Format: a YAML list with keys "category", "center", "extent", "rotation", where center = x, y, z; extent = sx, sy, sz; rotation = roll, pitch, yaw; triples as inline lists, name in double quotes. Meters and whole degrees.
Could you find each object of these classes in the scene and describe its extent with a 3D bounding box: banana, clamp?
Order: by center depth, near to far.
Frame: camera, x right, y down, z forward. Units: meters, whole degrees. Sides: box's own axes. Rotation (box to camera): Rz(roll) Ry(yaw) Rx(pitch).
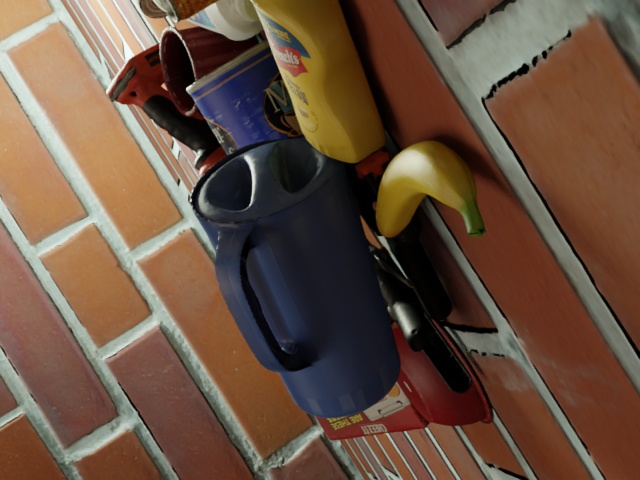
- category: "banana"
  center: [0.072, -0.036, 0.783]
  extent: [0.198, 0.037, 0.069]
  rotation: [-179, 91, -78]
- category: "clamp"
  center: [0.065, -0.014, 0.950]
  extent: [0.165, 0.036, 0.210]
  rotation: [53, 174, 18]
- category: "clamp"
  center: [0.086, 0.068, 1.050]
  extent: [0.171, 0.039, 0.120]
  rotation: [56, -179, 32]

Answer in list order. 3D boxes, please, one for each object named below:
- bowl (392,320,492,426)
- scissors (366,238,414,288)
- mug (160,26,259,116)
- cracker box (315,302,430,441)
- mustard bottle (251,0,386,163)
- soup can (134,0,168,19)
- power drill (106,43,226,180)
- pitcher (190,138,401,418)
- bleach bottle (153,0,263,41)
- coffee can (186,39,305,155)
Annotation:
- category: "bowl"
  center: [0.116, 0.144, 1.153]
  extent: [0.162, 0.055, 0.162]
  rotation: [56, 171, 13]
- category: "scissors"
  center: [0.040, 0.000, 0.979]
  extent: [0.096, 0.016, 0.202]
  rotation: [57, 174, -3]
- category: "mug"
  center: [-0.116, -0.188, 1.111]
  extent: [0.117, 0.081, 0.093]
  rotation: [43, 142, 45]
- category: "cracker box"
  center: [0.033, 0.129, 1.278]
  extent: [0.164, 0.072, 0.213]
  rotation: [-18, 108, 44]
- category: "mustard bottle"
  center: [-0.008, -0.152, 0.811]
  extent: [0.096, 0.058, 0.191]
  rotation: [48, 166, 46]
- category: "soup can"
  center: [-0.207, -0.319, 1.260]
  extent: [0.102, 0.068, 0.068]
  rotation: [53, 170, 24]
- category: "power drill"
  center: [-0.133, -0.138, 1.197]
  extent: [0.187, 0.057, 0.184]
  rotation: [40, -154, -1]
- category: "pitcher"
  center: [-0.014, 0.044, 0.928]
  extent: [0.145, 0.149, 0.243]
  rotation: [42, 157, 56]
- category: "bleach bottle"
  center: [-0.109, -0.248, 1.012]
  extent: [0.251, 0.068, 0.102]
  rotation: [38, 159, 58]
- category: "coffee can"
  center: [-0.047, -0.109, 1.012]
  extent: [0.140, 0.102, 0.103]
  rotation: [59, 171, -9]
